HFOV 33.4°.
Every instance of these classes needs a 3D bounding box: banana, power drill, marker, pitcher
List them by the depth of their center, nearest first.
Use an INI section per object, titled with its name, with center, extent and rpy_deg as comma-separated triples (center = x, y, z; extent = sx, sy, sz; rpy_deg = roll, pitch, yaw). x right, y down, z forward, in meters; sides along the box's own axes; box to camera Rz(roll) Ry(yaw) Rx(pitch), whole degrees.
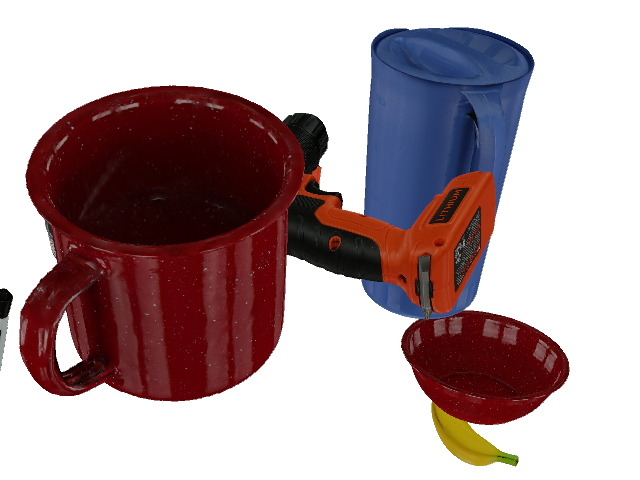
[power drill]
center = 0.019, -0.023, 0.723
extent = 0.188, 0.057, 0.184
rpy_deg = 9, 41, 24
[pitcher]
center = 0.101, -0.050, 0.917
extent = 0.145, 0.243, 0.149
rpy_deg = 20, 34, 23
[marker]
center = -0.318, 0.096, 1.045
extent = 0.020, 0.121, 0.020
rpy_deg = 14, 32, -9
[banana]
center = 0.168, 0.218, 1.280
extent = 0.069, 0.037, 0.198
rpy_deg = 10, 20, -17

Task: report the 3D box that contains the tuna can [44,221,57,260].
[tuna can]
center = -0.192, -0.010, 0.922
extent = 0.086, 0.034, 0.086
rpy_deg = 0, 43, 0

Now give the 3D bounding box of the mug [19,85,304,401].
[mug]
center = -0.059, 0.010, 0.378
extent = 0.093, 0.081, 0.117
rpy_deg = 23, 46, 21

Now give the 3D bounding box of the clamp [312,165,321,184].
[clamp]
center = -0.076, -0.082, 1.053
extent = 0.120, 0.039, 0.172
rpy_deg = -25, 36, -34

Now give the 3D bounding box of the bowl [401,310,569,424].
[bowl]
center = 0.156, 0.130, 1.035
extent = 0.162, 0.055, 0.162
rpy_deg = 4, 26, -2
